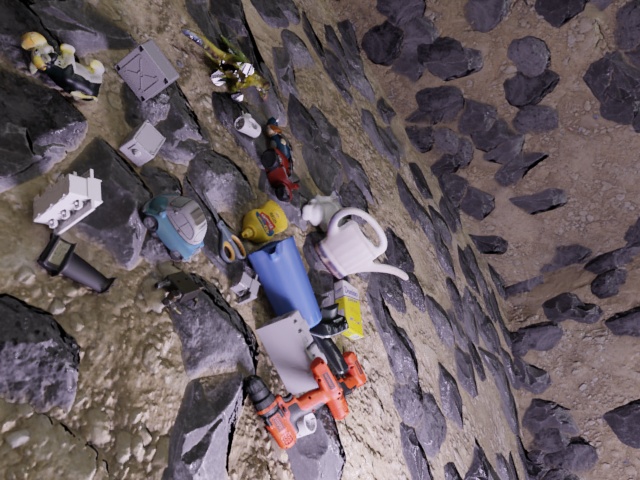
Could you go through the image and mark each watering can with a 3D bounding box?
[{"bbox_3d":[0.128,0.053,1.685,0.343,0.223,0.106,53,11,-21],"label":"watering can"}]

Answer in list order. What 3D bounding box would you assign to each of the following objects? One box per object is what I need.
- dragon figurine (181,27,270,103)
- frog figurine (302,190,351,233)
[{"bbox_3d":[-0.291,-0.578,1.654,0.404,0.121,0.248,40,19,-41],"label":"dragon figurine"},{"bbox_3d":[0.005,-0.088,1.747,0.161,0.122,0.137,-22,96,-27],"label":"frog figurine"}]
